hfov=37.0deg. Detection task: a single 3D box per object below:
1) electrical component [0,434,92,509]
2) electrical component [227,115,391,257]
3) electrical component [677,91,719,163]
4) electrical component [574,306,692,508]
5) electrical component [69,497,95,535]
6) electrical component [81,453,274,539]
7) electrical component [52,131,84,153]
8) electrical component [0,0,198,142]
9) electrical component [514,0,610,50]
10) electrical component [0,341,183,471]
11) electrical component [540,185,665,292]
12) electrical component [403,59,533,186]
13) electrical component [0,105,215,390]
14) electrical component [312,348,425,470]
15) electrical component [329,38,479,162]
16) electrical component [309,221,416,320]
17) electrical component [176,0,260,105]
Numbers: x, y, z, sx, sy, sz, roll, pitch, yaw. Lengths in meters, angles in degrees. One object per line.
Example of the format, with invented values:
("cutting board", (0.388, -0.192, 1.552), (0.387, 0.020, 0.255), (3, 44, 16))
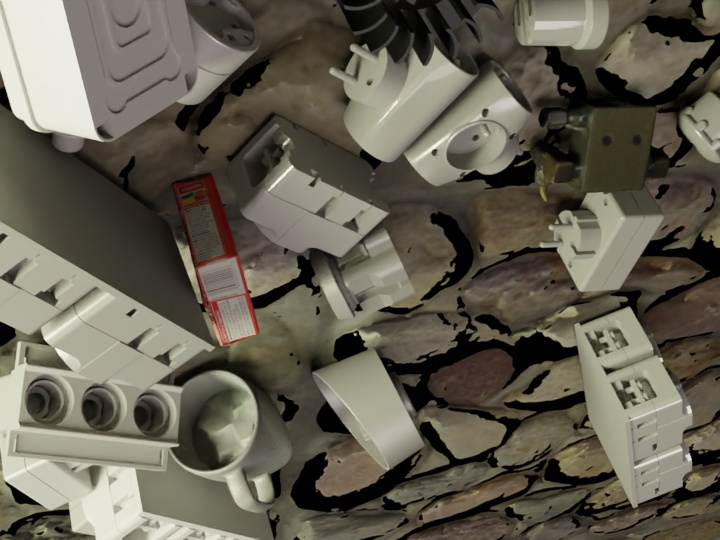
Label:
("electrical component", (-0.228, 0.140, 0.836), (0.077, 0.047, 0.065), (-26, 142, 4))
("electrical component", (-0.035, -0.049, 0.688), (0.089, 0.050, 0.056), (22, 126, -42))
("electrical component", (0.259, -0.109, 0.756), (0.062, 0.048, 0.048), (-40, 139, 15))
("electrical component", (0.255, 0.128, 0.996), (0.060, 0.105, 0.186), (-22, 143, 1))
("electrical component", (-0.199, 0.220, 0.922), (0.047, 0.075, 0.083), (-40, 139, 23))
("electrical component", (-0.153, 0.192, 0.899), (0.062, 0.089, 0.150), (-38, 140, 21))
("electrical component", (-0.157, -0.092, 0.585), (0.043, 0.043, 0.062), (-2, 140, -23))
("electrical component", (-0.128, -0.125, 0.499), (0.078, 0.057, 0.113), (-44, 139, -43))
("electrical component", (0.120, -0.152, 0.643), (0.046, 0.040, 0.040), (-4, 140, -13))
("electrical component", (-0.199, 0.102, 0.782), (0.121, 0.078, 0.063), (14, 160, -37))
("electrical component", (0.172, -0.027, 0.814), (0.076, 0.047, 0.083), (-3, 139, -21))
("electrical component", (0.078, -0.087, 0.699), (0.077, 0.044, 0.079), (-37, 139, 21))
("electrical component", (-0.172, -0.012, 0.598), (0.060, 0.105, 0.186), (-35, 144, 11))
("electrical component", (0.009, 0.114, 0.875), (0.064, 0.099, 0.099), (-27, 143, -1))
("electrical component", (0.017, -0.111, 0.641), (0.079, 0.043, 0.077), (20, 127, -40))
("electrical component", (0.000, 0.000, 0.760), (0.057, 0.058, 0.078), (-25, 143, 2))
("electrical component", (-0.089, -0.121, 0.572), (0.055, 0.055, 0.047), (20, 131, -41))
